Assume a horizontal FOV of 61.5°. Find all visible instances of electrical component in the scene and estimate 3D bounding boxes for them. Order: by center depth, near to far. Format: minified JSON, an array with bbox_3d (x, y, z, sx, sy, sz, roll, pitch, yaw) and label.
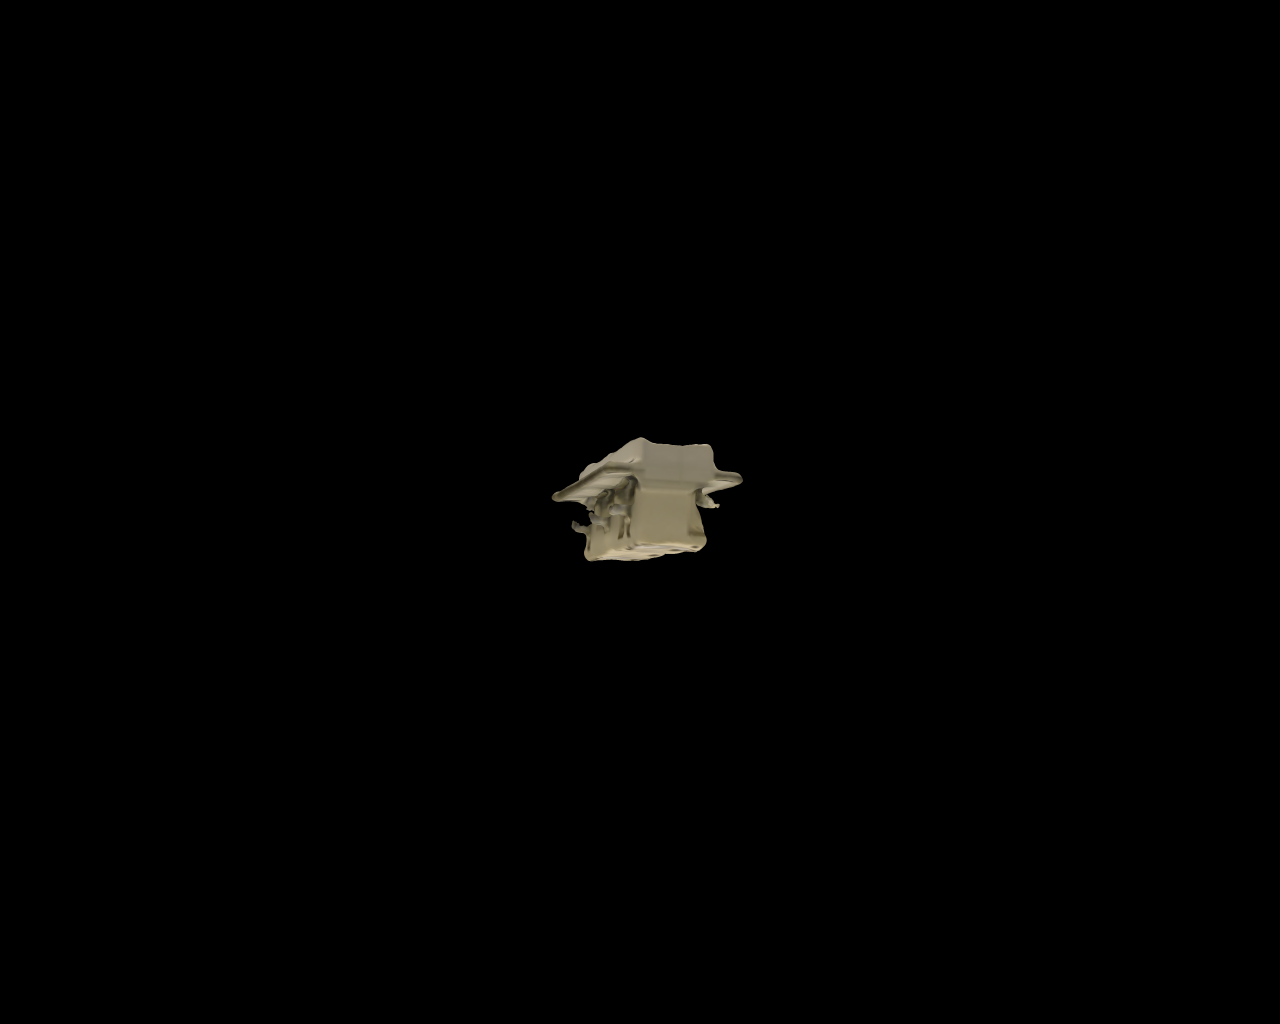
[{"bbox_3d":[0.001,-0.003,0.650,0.079,0.063,0.121,2,-7,-19],"label":"electrical component"}]
